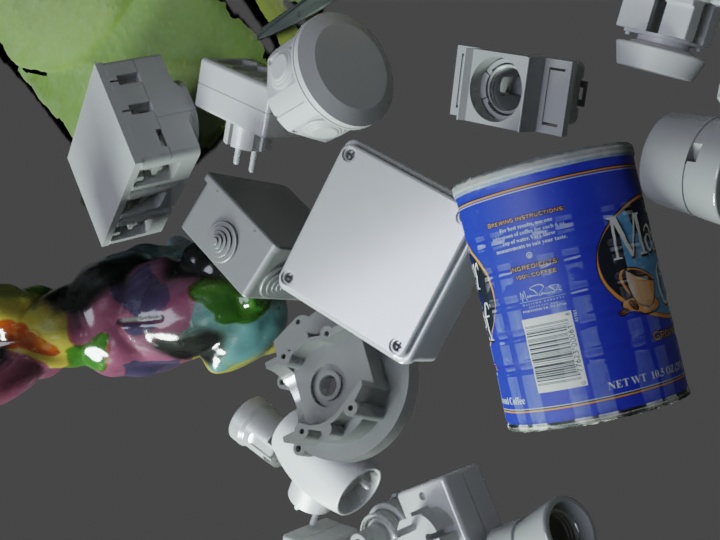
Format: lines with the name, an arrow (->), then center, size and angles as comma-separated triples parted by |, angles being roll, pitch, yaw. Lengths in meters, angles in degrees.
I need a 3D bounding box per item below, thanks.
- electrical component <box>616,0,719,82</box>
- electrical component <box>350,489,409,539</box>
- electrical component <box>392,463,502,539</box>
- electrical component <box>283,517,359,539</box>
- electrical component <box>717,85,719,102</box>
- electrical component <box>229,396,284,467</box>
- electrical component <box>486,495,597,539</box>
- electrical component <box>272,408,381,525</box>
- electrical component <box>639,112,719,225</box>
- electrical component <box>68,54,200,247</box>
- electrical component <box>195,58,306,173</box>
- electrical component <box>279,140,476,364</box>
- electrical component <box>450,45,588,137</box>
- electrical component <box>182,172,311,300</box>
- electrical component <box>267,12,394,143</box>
electrical component -> 0.164, -0.132, 0.570 | 0.066, 0.048, 0.055 | 25, 106, 39
electrical component -> 0.021, 0.183, 0.751 | 0.048, 0.062, 0.048 | 9, 103, 43
electrical component -> 0.051, 0.173, 0.710 | 0.047, 0.077, 0.065 | -32, 75, 43
electrical component -> -0.015, 0.240, 0.806 | 0.076, 0.047, 0.083 | 8, 103, 43
electrical component -> 0.207, -0.107, 0.534 | 0.048, 0.048, 0.062 | 15, 101, 42
electrical component -> -0.074, 0.129, 0.850 | 0.046, 0.040, 0.040 | 34, 119, 28
electrical component -> 0.111, 0.172, 0.678 | 0.065, 0.044, 0.044 | -36, 72, 46
electrical component -> -0.031, 0.156, 0.808 | 0.077, 0.044, 0.079 | 38, 122, 33
electrical component -> 0.180, -0.054, 0.562 | 0.047, 0.055, 0.055 | 21, 112, 44
electrical component -> -0.182, -0.094, 0.870 | 0.089, 0.062, 0.150 | 66, 150, 13
electrical component -> -0.082, -0.112, 0.809 | 0.083, 0.047, 0.075 | 29, 116, 37
electrical component -> 0.020, -0.011, 0.693 | 0.109, 0.056, 0.108 | 31, 99, 25
electrical component -> 0.096, -0.106, 0.627 | 0.081, 0.064, 0.042 | 20, 112, 41
electrical component -> -0.068, -0.021, 0.778 | 0.099, 0.100, 0.048 | 45, 112, 29
electrical component -> -0.021, -0.128, 0.726 | 0.051, 0.080, 0.080 | -21, 83, 49
